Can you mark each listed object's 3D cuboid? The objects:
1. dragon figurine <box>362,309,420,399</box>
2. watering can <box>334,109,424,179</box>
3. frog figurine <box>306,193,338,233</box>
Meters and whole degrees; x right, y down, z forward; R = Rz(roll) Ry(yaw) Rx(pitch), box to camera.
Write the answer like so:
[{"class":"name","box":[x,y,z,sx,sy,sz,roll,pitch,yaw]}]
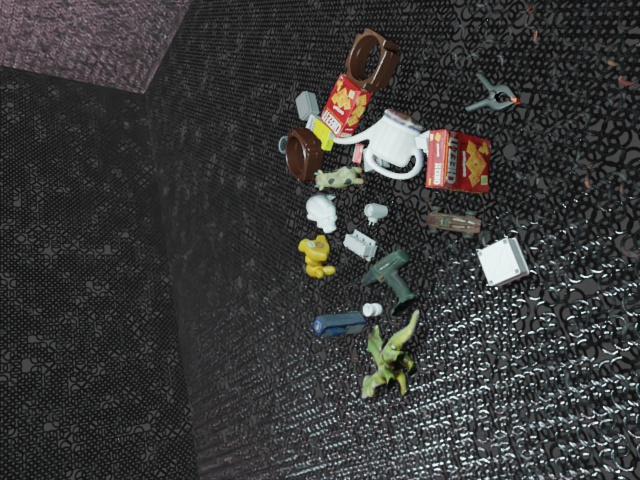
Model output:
[{"class":"dragon figurine","box":[0.229,0.383,1.787,0.245,0.122,0.406,33,111,57]},{"class":"watering can","box":[0.220,-0.356,1.806,0.350,0.104,0.221,32,109,21]},{"class":"frog figurine","box":[0.006,-0.106,2.101,0.136,0.121,0.162,-15,63,31]}]
